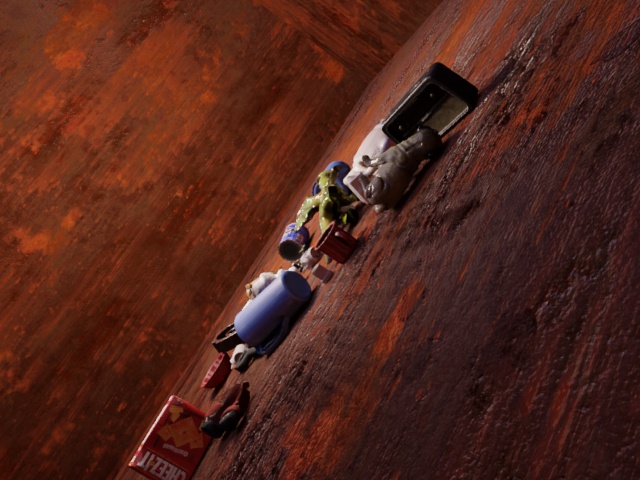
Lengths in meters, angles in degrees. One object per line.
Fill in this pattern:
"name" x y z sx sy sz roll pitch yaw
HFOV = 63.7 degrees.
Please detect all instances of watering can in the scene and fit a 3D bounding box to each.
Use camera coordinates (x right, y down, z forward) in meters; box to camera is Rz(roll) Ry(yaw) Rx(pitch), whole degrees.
"watering can" 0.166 -0.273 1.658 0.225 0.103 0.347 -56 10 -6

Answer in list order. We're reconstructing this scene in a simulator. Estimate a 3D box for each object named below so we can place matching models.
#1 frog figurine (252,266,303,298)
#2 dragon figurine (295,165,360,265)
"frog figurine" -0.139 0.146 1.678 0.160 0.136 0.123 -58 26 -6
"dragon figurine" 0.005 -0.081 1.607 0.239 0.121 0.419 -28 37 50
